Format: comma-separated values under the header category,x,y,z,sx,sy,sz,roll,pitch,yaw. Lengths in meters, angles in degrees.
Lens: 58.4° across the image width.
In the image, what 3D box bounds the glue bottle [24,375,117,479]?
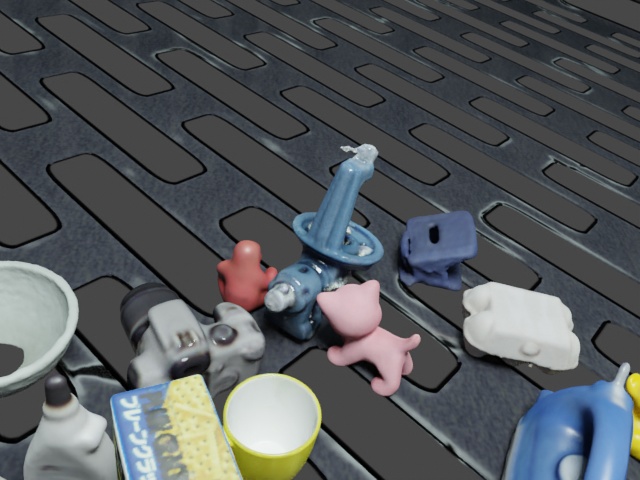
category,x,y,z,sx,sy,sz,roll,pitch,yaw
glue bottle,-0.205,0.165,0.469,0.078,0.173,0.037,9,40,-6

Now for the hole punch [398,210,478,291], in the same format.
category,x,y,z,sx,sy,sz,roll,pitch,yaw
hole punch,0.167,0.009,0.825,0.101,0.091,0.108,11,40,-3

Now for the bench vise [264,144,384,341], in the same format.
category,x,y,z,sx,sy,sz,roll,pitch,yaw
bench vise,0.018,0.006,0.684,0.121,0.220,0.207,17,40,4

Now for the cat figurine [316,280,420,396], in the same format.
category,x,y,z,sx,sy,sz,roll,pitch,yaw
cat figurine,0.056,0.101,0.663,0.127,0.118,0.067,28,42,16

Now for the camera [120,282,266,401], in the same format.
category,x,y,z,sx,sy,sz,roll,pitch,yaw
camera,-0.149,0.099,0.619,0.143,0.101,0.136,-16,48,-31

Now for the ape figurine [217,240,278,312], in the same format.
category,x,y,z,sx,sy,sz,roll,pitch,yaw
ape figurine,-0.091,0.039,0.713,0.077,0.092,0.076,20,40,8

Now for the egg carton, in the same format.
category,x,y,z,sx,sy,sz,roll,pitch,yaw
egg carton,0.257,0.116,0.744,0.150,0.069,0.107,13,40,-1

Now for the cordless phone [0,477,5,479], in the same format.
category,x,y,z,sx,sy,sz,roll,pitch,yaw
cordless phone,-0.275,0.206,0.391,0.094,0.185,0.147,3,41,-13

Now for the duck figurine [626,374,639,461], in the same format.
category,x,y,z,sx,sy,sz,roll,pitch,yaw
duck figurine,0.388,0.204,0.666,0.078,0.086,0.104,-12,46,-28

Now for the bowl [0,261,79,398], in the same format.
category,x,y,z,sx,sy,sz,roll,pitch,yaw
bowl,-0.332,0.102,0.582,0.167,0.075,0.167,8,40,-7

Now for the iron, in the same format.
category,x,y,z,sx,sy,sz,roll,pitch,yaw
iron,0.250,0.236,0.545,0.118,0.141,0.259,25,41,13
